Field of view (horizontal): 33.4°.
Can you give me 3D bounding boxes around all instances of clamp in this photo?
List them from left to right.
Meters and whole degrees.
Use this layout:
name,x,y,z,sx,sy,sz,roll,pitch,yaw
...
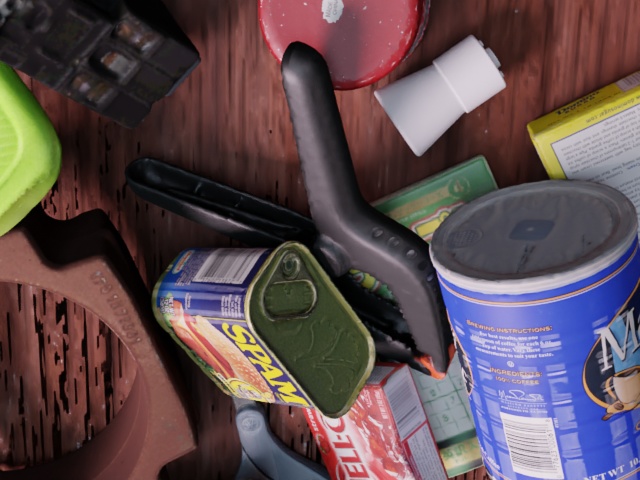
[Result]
name,x,y,z,sx,sy,sz,roll,pitch,yaw
clamp,-0.004,0.001,0.589,0.165,0.036,0.210,-18,121,44

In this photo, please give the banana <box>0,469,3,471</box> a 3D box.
name,x,y,z,sx,sy,sz,roll,pitch,yaw
banana,-0.287,0.098,0.672,0.069,0.037,0.197,-40,102,-10

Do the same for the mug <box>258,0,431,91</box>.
name,x,y,z,sx,sy,sz,roll,pitch,yaw
mug,0.023,-0.127,0.555,0.117,0.081,0.093,-19,103,10

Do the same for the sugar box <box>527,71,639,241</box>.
name,x,y,z,sx,sy,sz,roll,pitch,yaw
sugar box,0.194,-0.003,0.596,0.093,0.048,0.176,-24,106,13

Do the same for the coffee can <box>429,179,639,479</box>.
name,x,y,z,sx,sy,sz,roll,pitch,yaw
coffee can,0.122,0.053,0.559,0.103,0.103,0.140,-13,116,8

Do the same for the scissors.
name,x,y,z,sx,sy,sz,roll,pitch,yaw
scissors,-0.023,0.119,0.663,0.096,0.016,0.202,2,106,2

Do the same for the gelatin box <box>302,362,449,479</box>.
name,x,y,z,sx,sy,sz,roll,pitch,yaw
gelatin box,0.030,0.115,0.628,0.073,0.030,0.089,-2,115,45

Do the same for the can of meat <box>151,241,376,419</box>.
name,x,y,z,sx,sy,sz,roll,pitch,yaw
can of meat,-0.032,0.048,0.588,0.084,0.057,0.102,1,138,43
